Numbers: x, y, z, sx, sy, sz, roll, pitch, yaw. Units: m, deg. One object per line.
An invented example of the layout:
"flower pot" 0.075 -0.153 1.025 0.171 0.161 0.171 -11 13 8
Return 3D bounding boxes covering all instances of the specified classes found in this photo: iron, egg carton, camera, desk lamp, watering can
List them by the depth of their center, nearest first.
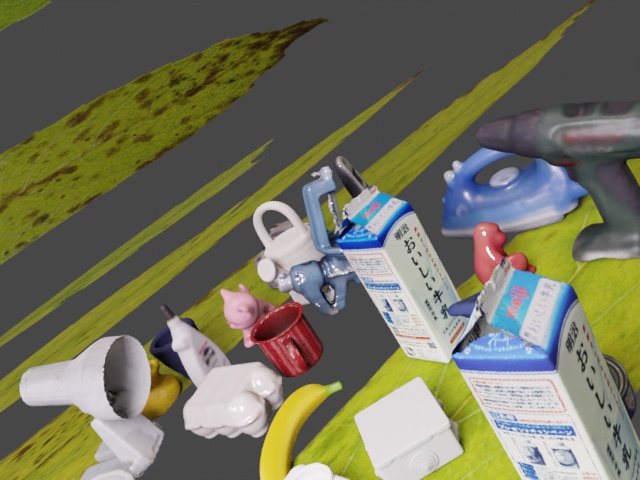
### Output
"egg carton" -0.124 0.233 0.828 0.150 0.069 0.107 -16 25 35
"desk lamp" -0.327 0.256 0.854 0.203 0.214 0.118 -24 22 19
"iron" 0.285 -0.094 0.902 0.257 0.142 0.119 -18 25 32
"watering can" -0.052 0.018 1.040 0.101 0.194 0.173 -26 21 14
"camera" -0.047 0.017 1.170 0.136 0.101 0.143 -9 30 45

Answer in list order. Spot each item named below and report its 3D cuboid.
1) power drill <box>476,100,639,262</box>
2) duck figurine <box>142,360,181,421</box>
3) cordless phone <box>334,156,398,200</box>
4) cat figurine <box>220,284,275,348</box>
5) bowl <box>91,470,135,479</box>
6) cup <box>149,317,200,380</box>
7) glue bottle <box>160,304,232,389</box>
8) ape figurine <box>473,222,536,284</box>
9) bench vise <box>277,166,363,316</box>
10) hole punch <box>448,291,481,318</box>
"power drill" 0.329 -0.077 0.708 0.228 0.209 0.076 -9 30 45
"duck figurine" -0.297 0.254 0.997 0.077 0.086 0.104 -24 22 18
"cordless phone" 0.088 -0.098 1.121 0.094 0.185 0.147 -26 21 13
"cat figurine" -0.133 0.123 1.023 0.067 0.118 0.127 -28 21 9
"bowl" -0.280 0.377 0.711 0.167 0.075 0.167 -27 21 12
"cup" -0.244 0.198 1.039 0.091 0.095 0.117 -30 21 4
"glue bottle" -0.209 0.173 0.935 0.037 0.173 0.078 -23 22 20
"ape figurine" 0.241 0.016 0.785 0.076 0.092 0.078 -27 21 12
"bench vise" 0.014 0.005 0.942 0.208 0.220 0.121 -39 22 -20
"hole punch" 0.218 0.082 0.666 0.108 0.091 0.101 -8 31 47
